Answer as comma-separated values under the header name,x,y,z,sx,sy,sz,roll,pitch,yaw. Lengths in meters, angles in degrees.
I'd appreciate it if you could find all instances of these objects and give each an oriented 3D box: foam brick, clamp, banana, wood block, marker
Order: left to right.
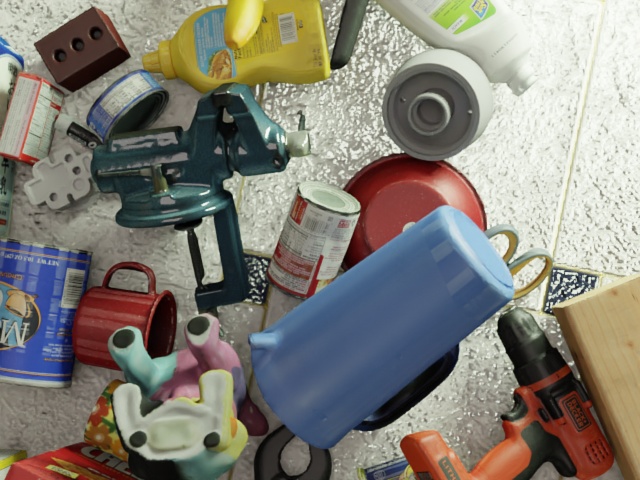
name,x,y,z,sx,sy,sz,roll,pitch,yaw
foam brick,-0.248,-0.199,1.120,0.078,0.051,0.053,-32,85,2
marker,-0.225,-0.097,1.128,0.121,0.020,0.020,31,89,6
banana,-0.093,-0.265,1.089,0.069,0.037,0.198,-26,54,-3
clamp,-0.027,0.259,1.080,0.120,0.039,0.171,27,88,-3
clamp,0.043,-0.279,1.041,0.210,0.036,0.164,-32,91,6
wood block,0.310,0.144,1.030,0.090,0.091,0.206,-23,85,3

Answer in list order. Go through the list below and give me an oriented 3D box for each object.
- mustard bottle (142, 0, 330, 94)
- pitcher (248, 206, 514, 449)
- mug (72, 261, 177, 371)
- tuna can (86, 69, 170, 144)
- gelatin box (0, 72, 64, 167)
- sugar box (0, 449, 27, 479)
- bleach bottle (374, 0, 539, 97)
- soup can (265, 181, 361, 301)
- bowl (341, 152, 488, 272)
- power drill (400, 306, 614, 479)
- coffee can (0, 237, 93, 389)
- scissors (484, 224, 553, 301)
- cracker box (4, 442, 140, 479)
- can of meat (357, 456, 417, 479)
name,x,y,z,sx,sy,sz,roll,pitch,yaw
mustard bottle,-0.089,-0.198,1.102,0.191,0.058,0.096,-9,76,4
pitcher,0.066,0.084,1.012,0.243,0.149,0.145,-39,78,18
mug,-0.197,0.079,1.079,0.081,0.093,0.117,8,98,10
tuna can,-0.198,-0.134,1.095,0.086,0.086,0.034,-44,83,1
gelatin box,-0.301,-0.123,1.110,0.030,0.073,0.089,14,88,6
sugar box,-0.334,0.262,1.037,0.048,0.176,0.093,1,87,5
bleach bottle,0.120,-0.240,1.086,0.102,0.068,0.251,-43,86,4
soup can,-0.007,0.001,1.061,0.068,0.068,0.102,23,112,6
bowl,0.090,-0.012,1.078,0.162,0.055,0.162,0,87,5
power drill,0.174,0.178,1.029,0.187,0.057,0.184,-27,83,-18
coffee can,-0.292,0.073,1.082,0.103,0.103,0.140,9,87,5
scissors,0.139,0.056,1.070,0.202,0.016,0.096,-31,118,2
cracker box,-0.196,0.259,1.006,0.164,0.213,0.072,24,87,6
can of meat,0.092,0.264,1.060,0.084,0.057,0.102,-19,85,1
